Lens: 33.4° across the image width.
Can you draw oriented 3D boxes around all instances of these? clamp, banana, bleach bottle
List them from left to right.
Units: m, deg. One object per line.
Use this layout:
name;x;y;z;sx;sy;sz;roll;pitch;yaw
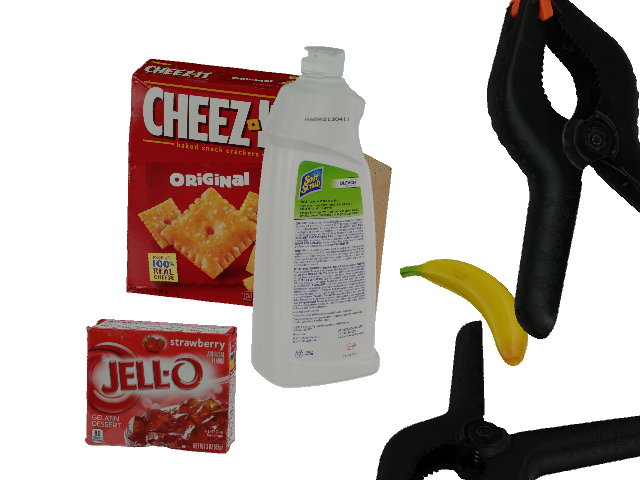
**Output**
bleach bottle;0.002;-0.018;0.805;0.102;0.251;0.068;-6;19;-30
clamp;0.098;0.127;0.676;0.209;0.036;0.165;-26;39;-31
banana;0.165;0.066;1.117;0.069;0.037;0.198;-35;38;-13
clamp;0.122;-0.039;0.530;0.120;0.171;0.039;-29;3;-22

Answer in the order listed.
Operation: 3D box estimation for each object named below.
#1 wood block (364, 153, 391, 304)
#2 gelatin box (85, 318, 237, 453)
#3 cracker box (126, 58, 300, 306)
wood block;0.015;0.002;1.277;0.090;0.206;0.090;-15;32;-34
gelatin box;-0.096;0.087;0.644;0.089;0.073;0.030;3;7;6
cracker box;-0.092;-0.049;0.988;0.164;0.214;0.072;7;22;4
